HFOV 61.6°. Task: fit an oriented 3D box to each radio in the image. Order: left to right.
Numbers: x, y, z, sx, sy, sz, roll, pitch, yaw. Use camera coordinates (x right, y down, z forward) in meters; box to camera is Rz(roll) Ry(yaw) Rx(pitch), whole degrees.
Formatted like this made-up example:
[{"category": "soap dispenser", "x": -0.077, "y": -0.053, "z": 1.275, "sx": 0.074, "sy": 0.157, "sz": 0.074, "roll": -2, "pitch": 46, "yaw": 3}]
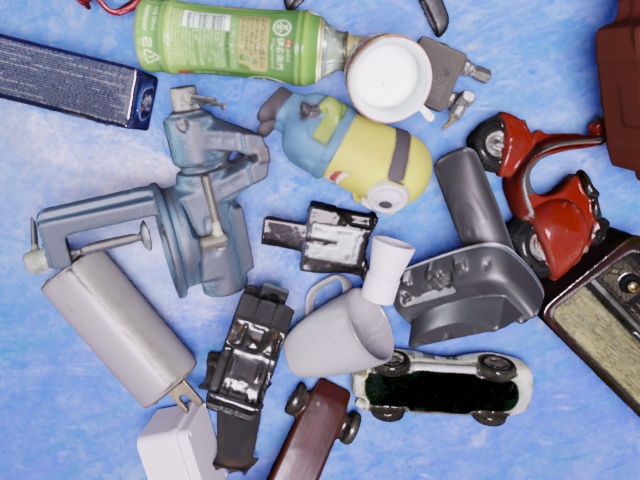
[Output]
[{"category": "radio", "x": 0.347, "y": 0.101, "z": 0.578, "sx": 0.229, "sy": 0.073, "sz": 0.131, "roll": 43, "pitch": 100, "yaw": -8}]

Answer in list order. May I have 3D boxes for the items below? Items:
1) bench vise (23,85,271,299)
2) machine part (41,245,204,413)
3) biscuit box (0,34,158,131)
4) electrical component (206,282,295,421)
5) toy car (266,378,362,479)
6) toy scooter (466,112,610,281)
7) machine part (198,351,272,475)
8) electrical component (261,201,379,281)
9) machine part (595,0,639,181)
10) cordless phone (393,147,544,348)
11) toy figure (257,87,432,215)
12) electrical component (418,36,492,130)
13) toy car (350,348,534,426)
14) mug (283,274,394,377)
[{"category": "bench vise", "x": -0.164, "y": -0.030, "z": 0.522, "sx": 0.241, "sy": 0.129, "sz": 0.223, "roll": -16, "pitch": 125, "yaw": -18}, {"category": "machine part", "x": -0.216, "y": 0.094, "z": 0.584, "sx": 0.079, "sy": 0.079, "sz": 0.243, "roll": -38, "pitch": 98, "yaw": 8}, {"category": "biscuit box", "x": -0.273, "y": -0.162, "z": 0.542, "sx": 0.203, "sy": 0.059, "sz": 0.062, "roll": 14, "pitch": 101, "yaw": -1}, {"category": "electrical component", "x": -0.071, "y": 0.113, "z": 0.557, "sx": 0.058, "sy": 0.115, "sz": 0.134, "roll": 20, "pitch": 66, "yaw": -5}, {"category": "toy car", "x": -0.025, "y": 0.255, "z": 0.600, "sx": 0.089, "sy": 0.053, "sz": 0.202, "roll": 26, "pitch": 67, "yaw": 0}, {"category": "toy scooter", "x": 0.242, "y": -0.055, "z": 0.550, "sx": 0.135, "sy": 0.075, "sz": 0.183, "roll": -22, "pitch": 96, "yaw": 4}, {"category": "machine part", "x": -0.097, "y": 0.197, "z": 0.621, "sx": 0.084, "sy": 0.039, "sz": 0.138, "roll": -1, "pitch": 91, "yaw": -7}, {"category": "electrical component", "x": -0.001, "y": -0.002, "z": 0.576, "sx": 0.119, "sy": 0.048, "sz": 0.074, "roll": 6, "pitch": 101, "yaw": 0}, {"category": "machine part", "x": 0.352, "y": -0.159, "z": 0.482, "sx": 0.201, "sy": 0.087, "sz": 0.200, "roll": -28, "pitch": 115, "yaw": -12}, {"category": "cordless phone", "x": 0.130, "y": 0.009, "z": 0.556, "sx": 0.147, "sy": 0.089, "sz": 0.184, "roll": -25, "pitch": 78, "yaw": 45}, {"category": "toy figure", "x": 0.028, "y": -0.094, "z": 0.541, "sx": 0.180, "sy": 0.082, "sz": 0.089, "roll": 32, "pitch": 99, "yaw": -2}, {"category": "electrical component", "x": 0.114, "y": -0.160, "z": 0.543, "sx": 0.102, "sy": 0.045, "sz": 0.078, "roll": 28, "pitch": 102, "yaw": -5}, {"category": "toy car", "x": 0.135, "y": 0.163, "z": 0.605, "sx": 0.202, "sy": 0.056, "sz": 0.073, "roll": 2, "pitch": 108, "yaw": 2}, {"category": "mug", "x": 0.009, "y": 0.098, "z": 0.581, "sx": 0.107, "sy": 0.080, "sz": 0.109, "roll": -31, "pitch": 68, "yaw": 27}]
